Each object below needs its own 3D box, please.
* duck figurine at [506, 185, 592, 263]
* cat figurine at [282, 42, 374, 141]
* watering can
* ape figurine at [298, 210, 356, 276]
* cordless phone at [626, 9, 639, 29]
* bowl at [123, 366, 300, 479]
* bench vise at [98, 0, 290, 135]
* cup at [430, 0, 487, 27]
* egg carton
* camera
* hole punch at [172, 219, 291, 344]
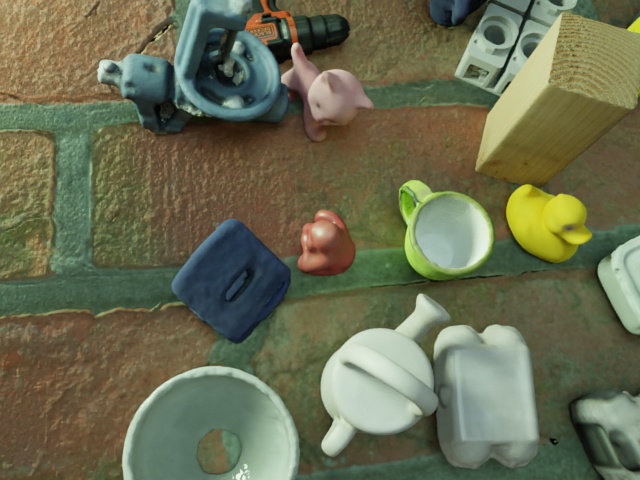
[{"bbox_3d":[0.277,-0.028,0.681,0.077,0.086,0.104,-35,79,-14],"label":"duck figurine"},{"bbox_3d":[0.004,-0.181,0.686,0.067,0.117,0.127,-35,79,-14],"label":"cat figurine"},{"bbox_3d":[0.060,0.130,0.555,0.101,0.194,0.173,16,72,0],"label":"watering can"},{"bbox_3d":[0.006,0.002,0.643,0.076,0.092,0.078,39,74,7],"label":"ape figurine"},{"bbox_3d":[0.508,-0.337,0.745,0.094,0.185,0.148,34,73,6],"label":"cordless phone"},{"bbox_3d":[-0.106,0.214,0.577,0.167,0.074,0.167,2,73,-5],"label":"bowl"},{"bbox_3d":[-0.135,-0.183,0.620,0.207,0.219,0.121,-18,75,-10],"label":"bench vise"},{"bbox_3d":[0.180,-0.317,0.756,0.091,0.095,0.118,10,72,-2],"label":"cup"},{"bbox_3d":[0.176,0.167,0.620,0.107,0.069,0.150,0,73,-5],"label":"egg carton"},{"bbox_3d":[0.368,0.214,0.607,0.137,0.101,0.143,-20,76,-11],"label":"camera"},{"bbox_3d":[-0.091,0.046,0.621,0.101,0.091,0.109,37,73,6],"label":"hole punch"}]
